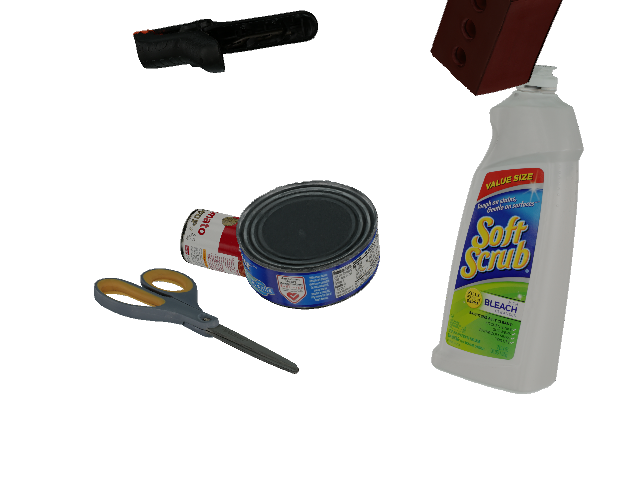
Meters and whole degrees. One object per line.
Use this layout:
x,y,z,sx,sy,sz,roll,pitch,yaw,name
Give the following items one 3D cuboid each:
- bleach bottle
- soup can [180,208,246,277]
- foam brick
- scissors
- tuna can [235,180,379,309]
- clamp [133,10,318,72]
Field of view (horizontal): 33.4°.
0.150,-0.012,0.842,0.103,0.251,0.067,14,16,40,bleach bottle
-0.104,0.005,1.251,0.102,0.068,0.068,13,4,20,soup can
0.115,-0.143,0.700,0.051,0.078,0.053,-20,54,-30,foam brick
-0.093,0.061,0.889,0.202,0.016,0.096,16,23,18,scissors
-0.007,0.002,0.650,0.086,0.034,0.086,-5,39,4,tuna can
-0.087,-0.166,0.884,0.120,0.039,0.172,-18,22,-35,clamp
